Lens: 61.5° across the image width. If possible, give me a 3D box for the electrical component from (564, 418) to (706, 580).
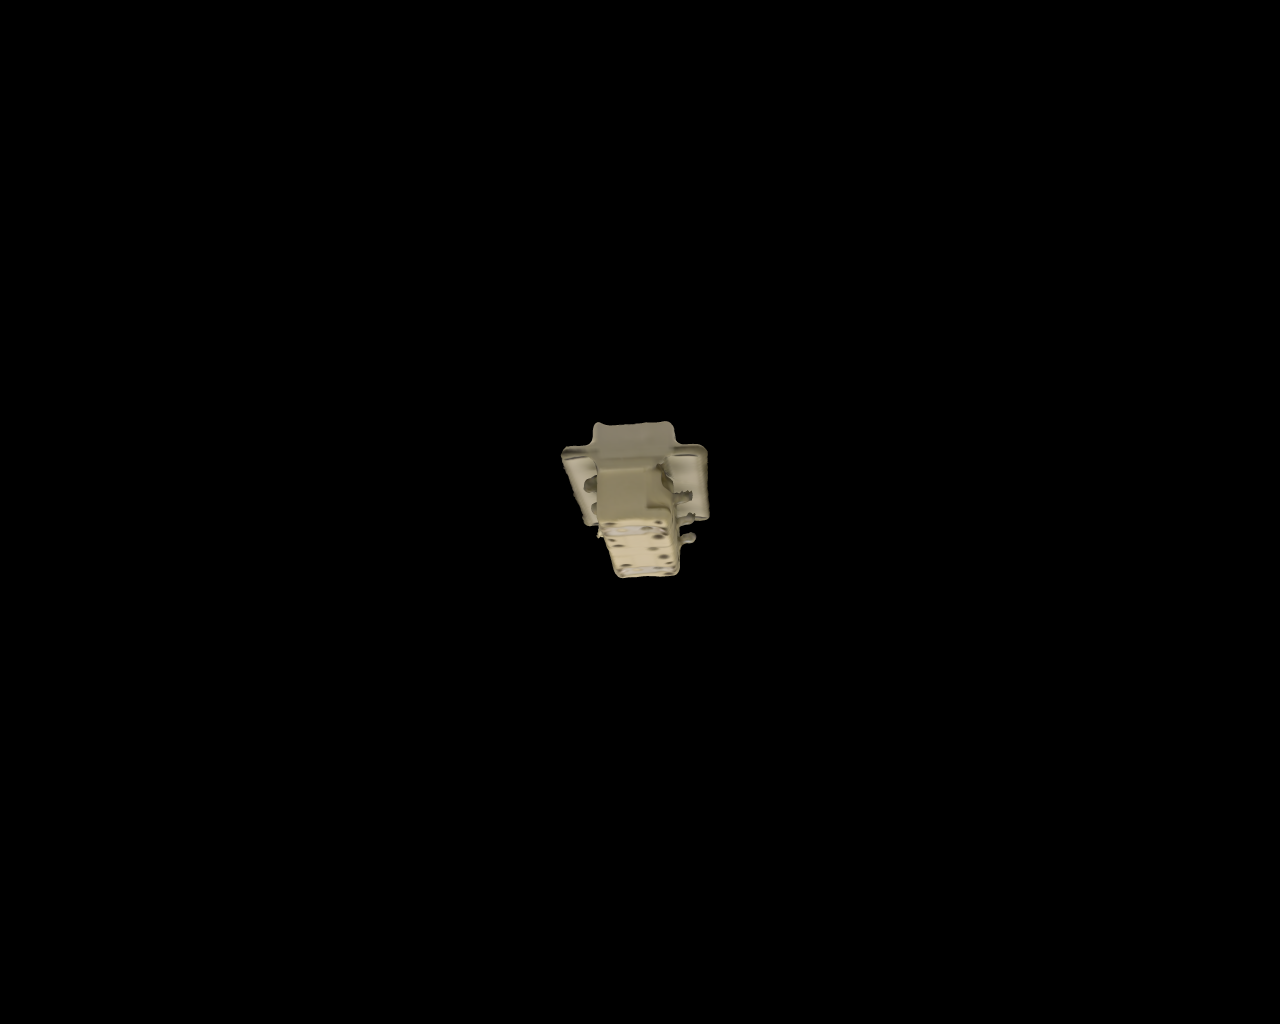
[{"bbox_3d":[0.001,-0.003,0.650,0.079,0.063,0.121,-1,-19,3],"label":"electrical component"}]
